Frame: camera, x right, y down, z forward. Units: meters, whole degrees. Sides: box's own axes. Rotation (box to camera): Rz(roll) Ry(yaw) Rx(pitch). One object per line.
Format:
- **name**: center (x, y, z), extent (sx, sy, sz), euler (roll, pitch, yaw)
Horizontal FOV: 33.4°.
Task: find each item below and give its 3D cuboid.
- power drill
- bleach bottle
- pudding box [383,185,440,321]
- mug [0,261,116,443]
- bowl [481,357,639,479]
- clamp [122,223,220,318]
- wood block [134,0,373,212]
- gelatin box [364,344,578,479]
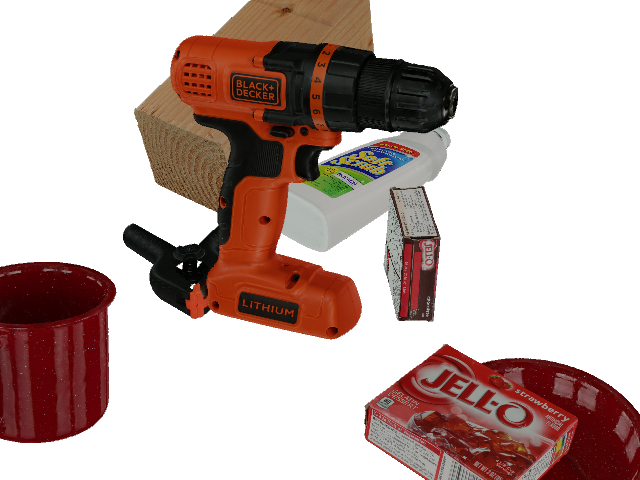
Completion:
- **power drill**: center (-0.007, -0.034, 0.683), extent (0.185, 0.188, 0.057), euler (11, 24, 21)
- **bleach bottle**: center (0.058, -0.077, 1.255), extent (0.103, 0.068, 0.250), euler (29, 45, 34)
- **pudding box**: center (0.086, 0.011, 1.014), extent (0.039, 0.090, 0.113), euler (0, 28, -5)
- **mug**: center (-0.174, 0.071, 0.632), extent (0.093, 0.081, 0.117), euler (12, 24, 22)
- **bowl**: center (0.152, 0.157, 0.769), extent (0.162, 0.055, 0.162), euler (-1, 36, 0)
- **clamp**: center (-0.119, 0.019, 1.042), extent (0.120, 0.039, 0.172), euler (-15, 33, -15)
- **wood block**: center (-0.048, -0.126, 0.890), extent (0.091, 0.205, 0.090), euler (25, -33, 25)
- **gelatin box**: center (0.079, 0.099, 0.570), extent (0.089, 0.030, 0.073), euler (29, 41, 31)
